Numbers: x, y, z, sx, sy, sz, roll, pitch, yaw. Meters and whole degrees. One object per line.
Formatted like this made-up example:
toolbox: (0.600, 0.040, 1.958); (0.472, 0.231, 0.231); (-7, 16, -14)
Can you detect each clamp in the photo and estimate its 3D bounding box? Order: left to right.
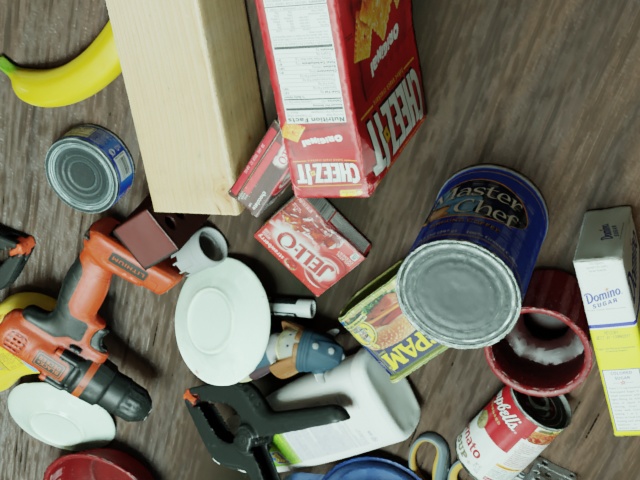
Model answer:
clamp: (-0.388, 0.034, 1.190); (0.172, 0.039, 0.120); (-5, 118, 24)
clamp: (-0.059, 0.195, 1.082); (0.210, 0.036, 0.165); (37, 112, 35)

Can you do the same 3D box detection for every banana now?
banana: (-0.228, -0.169, 1.007); (0.198, 0.037, 0.069); (-16, 113, 29)

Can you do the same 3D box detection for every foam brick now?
foam brick: (-0.153, -0.017, 1.041); (0.051, 0.078, 0.053); (-30, 106, 31)

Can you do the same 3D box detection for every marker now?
marker: (-0.063, 0.066, 1.089); (0.121, 0.020, 0.020); (3, 120, 21)

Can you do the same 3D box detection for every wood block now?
wood block: (-0.111, -0.135, 0.947); (0.091, 0.090, 0.206); (3, 120, 21)

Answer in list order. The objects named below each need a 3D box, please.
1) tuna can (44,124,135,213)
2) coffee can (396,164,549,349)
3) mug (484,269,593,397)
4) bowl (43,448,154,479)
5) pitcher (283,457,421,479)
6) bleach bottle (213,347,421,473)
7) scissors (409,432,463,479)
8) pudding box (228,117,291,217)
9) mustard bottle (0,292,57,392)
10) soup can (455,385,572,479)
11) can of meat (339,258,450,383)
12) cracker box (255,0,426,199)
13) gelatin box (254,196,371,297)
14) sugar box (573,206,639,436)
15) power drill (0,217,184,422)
tuna can: (-0.231, -0.070, 1.068); (0.086, 0.033, 0.086); (10, 122, 17)
coffee can: (0.131, 0.011, 0.902); (0.103, 0.140, 0.103); (10, 122, 16)
mug: (0.188, 0.075, 0.952); (0.117, 0.081, 0.093); (18, 124, 11)
bowl: (-0.250, 0.305, 1.284); (0.162, 0.055, 0.162); (10, 122, 17)
pitcher: (0.024, 0.350, 1.152); (0.149, 0.144, 0.243); (59, 145, 37)
bleach bottle: (-0.022, 0.189, 1.119); (0.251, 0.068, 0.102); (-23, 102, 35)
scissors: (0.138, 0.291, 1.138); (0.096, 0.016, 0.202); (5, 120, 25)
pudding box: (-0.024, -0.081, 0.928); (0.039, 0.113, 0.090); (38, 126, 1)
mustard bottle: (-0.332, 0.108, 1.200); (0.192, 0.058, 0.096); (-22, 110, 31)
soup can: (0.184, 0.183, 1.026); (0.068, 0.068, 0.102); (34, 126, 0)
can of meat: (0.079, 0.073, 1.012); (0.084, 0.057, 0.102); (47, 124, -5)
cracker box: (0.021, -0.162, 0.831); (0.072, 0.164, 0.214); (1, 119, 24)
gelatin box: (-0.007, 0.001, 1.020); (0.089, 0.030, 0.073); (45, 125, -7)
sugar box: (0.260, 0.070, 0.913); (0.048, 0.093, 0.176); (-5, 117, 24)
power drill: (-0.220, 0.085, 1.108); (0.184, 0.057, 0.188); (33, 108, -11)
